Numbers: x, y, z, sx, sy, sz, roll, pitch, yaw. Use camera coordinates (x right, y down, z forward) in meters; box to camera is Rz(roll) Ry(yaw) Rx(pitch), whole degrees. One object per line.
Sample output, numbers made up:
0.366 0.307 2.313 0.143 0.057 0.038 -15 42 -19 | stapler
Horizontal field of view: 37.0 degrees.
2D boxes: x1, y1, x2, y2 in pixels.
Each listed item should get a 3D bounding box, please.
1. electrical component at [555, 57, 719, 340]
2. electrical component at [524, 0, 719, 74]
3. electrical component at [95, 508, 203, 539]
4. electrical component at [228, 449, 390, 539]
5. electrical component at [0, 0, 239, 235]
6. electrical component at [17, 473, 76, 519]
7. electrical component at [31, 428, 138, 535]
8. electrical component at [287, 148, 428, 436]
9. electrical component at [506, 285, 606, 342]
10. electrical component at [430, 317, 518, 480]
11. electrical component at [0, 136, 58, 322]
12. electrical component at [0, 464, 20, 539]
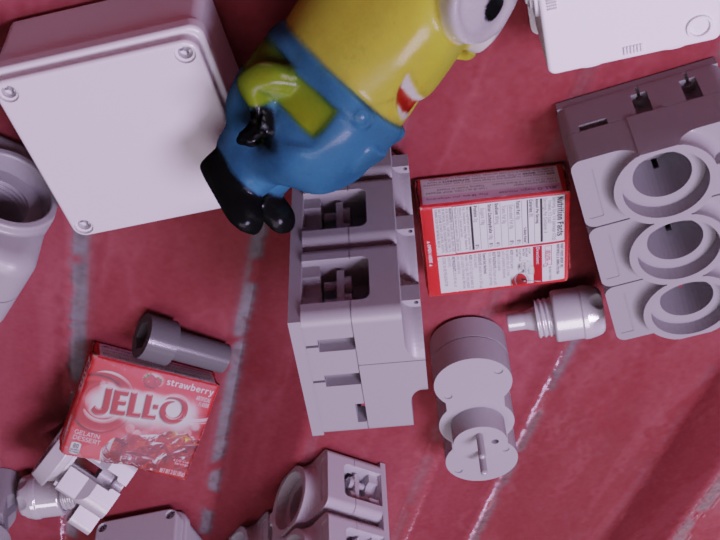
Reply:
0.175 -0.032 0.614 0.089 0.061 0.150 -15 133 12 | electrical component
0.122 -0.146 0.508 0.100 0.048 0.099 -11 134 8 | electrical component
-0.168 0.252 0.844 0.078 0.113 0.057 -13 137 10 | electrical component
-0.052 0.234 0.837 0.060 0.105 0.186 22 130 -22 | electrical component
-0.115 -0.081 0.556 0.109 0.056 0.108 -11 134 8 | electrical component
-0.226 0.169 0.814 0.061 0.035 0.035 -7 135 0 | electrical component
-0.194 0.138 0.763 0.057 0.078 0.058 37 165 -11 | electrical component
0.000 0.000 0.576 0.062 0.150 0.089 -5 135 3 | electrical component
0.125 0.030 0.692 0.061 0.035 0.035 -9 134 9 | electrical component
0.080 0.104 0.736 0.052 0.073 0.138 -7 135 5 | electrical component
-0.200 -0.026 0.580 0.054 0.095 0.059 24 129 -24 | electrical component
-0.290 0.186 0.812 0.058 0.057 0.078 7 134 -9 | electrical component
